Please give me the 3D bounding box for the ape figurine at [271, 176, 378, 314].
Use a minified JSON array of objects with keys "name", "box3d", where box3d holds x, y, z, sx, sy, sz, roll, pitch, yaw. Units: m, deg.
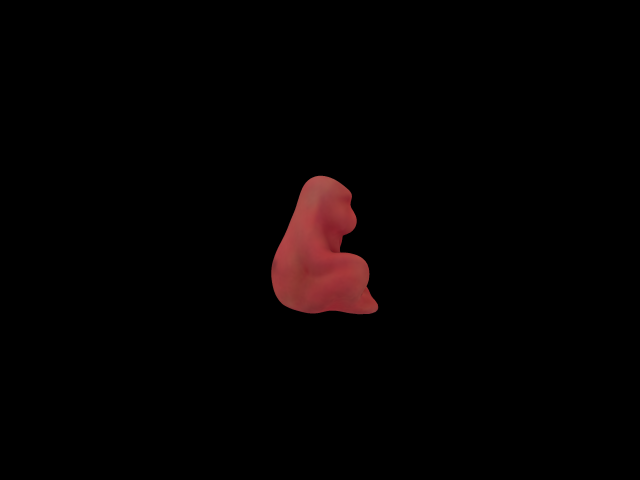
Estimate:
[{"name":"ape figurine","box3d":[0.004,0.001,0.400,0.076,0.092,0.078,1,15,5]}]
